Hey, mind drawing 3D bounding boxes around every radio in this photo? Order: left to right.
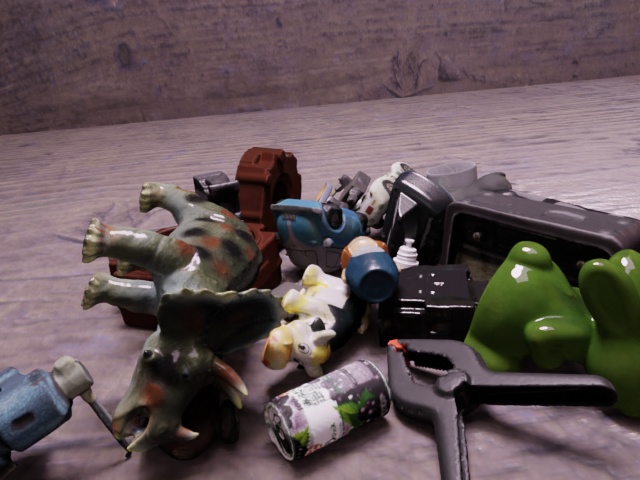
[{"bbox_3d":[0.255,0.025,0.632,0.073,0.131,0.230,-19,26,-36],"label":"radio"}]

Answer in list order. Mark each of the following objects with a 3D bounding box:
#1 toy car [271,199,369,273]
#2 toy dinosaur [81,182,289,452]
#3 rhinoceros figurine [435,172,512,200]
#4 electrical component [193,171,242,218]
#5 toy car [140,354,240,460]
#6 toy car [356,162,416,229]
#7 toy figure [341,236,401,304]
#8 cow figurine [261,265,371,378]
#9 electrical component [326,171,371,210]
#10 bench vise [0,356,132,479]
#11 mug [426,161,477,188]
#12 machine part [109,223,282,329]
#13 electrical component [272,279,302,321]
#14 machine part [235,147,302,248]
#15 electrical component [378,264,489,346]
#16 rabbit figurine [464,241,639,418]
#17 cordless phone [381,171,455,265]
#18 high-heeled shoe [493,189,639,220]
[{"bbox_3d":[-0.002,-0.002,0.794,0.109,0.103,0.161,9,-3,36],"label":"toy car"},{"bbox_3d":[-0.127,0.024,0.575,0.192,0.131,0.405,19,24,-8],"label":"toy dinosaur"},{"bbox_3d":[0.208,-0.043,0.841,0.190,0.112,0.073,-21,23,14],"label":"rhinoceros figurine"},{"bbox_3d":[-0.156,-0.063,0.794,0.048,0.074,0.119,-16,29,-27],"label":"electrical component"},{"bbox_3d":[-0.126,0.136,0.542,0.089,0.053,0.202,-3,25,-7],"label":"toy car"},{"bbox_3d":[0.114,-0.080,0.914,0.056,0.073,0.202,34,31,6],"label":"toy car"},{"bbox_3d":[0.058,0.028,0.639,0.064,0.057,0.154,18,13,-8],"label":"toy figure"},{"bbox_3d":[0.000,0.098,0.593,0.098,0.068,0.167,22,28,7],"label":"cow figurine"},{"bbox_3d":[0.042,-0.075,0.886,0.045,0.078,0.102,32,45,-4],"label":"electrical component"},{"bbox_3d":[-0.255,0.171,0.363,0.224,0.128,0.241,-23,9,-21],"label":"bench vise"},{"bbox_3d":[0.219,-0.070,0.918,0.110,0.107,0.081,-10,16,17],"label":"mug"},{"bbox_3d":[-0.169,0.041,0.750,0.202,0.087,0.201,1,22,19],"label":"machine part"},{"bbox_3d":[-0.032,0.077,0.713,0.063,0.021,0.094,10,25,33],"label":"electrical component"},{"bbox_3d":[-0.082,-0.067,0.887,0.056,0.179,0.179,7,24,18],"label":"machine part"},{"bbox_3d":[0.138,0.075,0.634,0.134,0.058,0.115,-1,24,10],"label":"electrical component"},{"bbox_3d":[0.249,0.081,0.504,0.121,0.159,0.170,-12,36,-44],"label":"rabbit figurine"},{"bbox_3d":[0.186,-0.020,0.762,0.184,0.146,0.089,4,49,-2],"label":"cordless phone"},{"bbox_3d":[0.342,-0.015,0.745,0.249,0.086,0.145,13,14,-23],"label":"high-heeled shoe"}]
